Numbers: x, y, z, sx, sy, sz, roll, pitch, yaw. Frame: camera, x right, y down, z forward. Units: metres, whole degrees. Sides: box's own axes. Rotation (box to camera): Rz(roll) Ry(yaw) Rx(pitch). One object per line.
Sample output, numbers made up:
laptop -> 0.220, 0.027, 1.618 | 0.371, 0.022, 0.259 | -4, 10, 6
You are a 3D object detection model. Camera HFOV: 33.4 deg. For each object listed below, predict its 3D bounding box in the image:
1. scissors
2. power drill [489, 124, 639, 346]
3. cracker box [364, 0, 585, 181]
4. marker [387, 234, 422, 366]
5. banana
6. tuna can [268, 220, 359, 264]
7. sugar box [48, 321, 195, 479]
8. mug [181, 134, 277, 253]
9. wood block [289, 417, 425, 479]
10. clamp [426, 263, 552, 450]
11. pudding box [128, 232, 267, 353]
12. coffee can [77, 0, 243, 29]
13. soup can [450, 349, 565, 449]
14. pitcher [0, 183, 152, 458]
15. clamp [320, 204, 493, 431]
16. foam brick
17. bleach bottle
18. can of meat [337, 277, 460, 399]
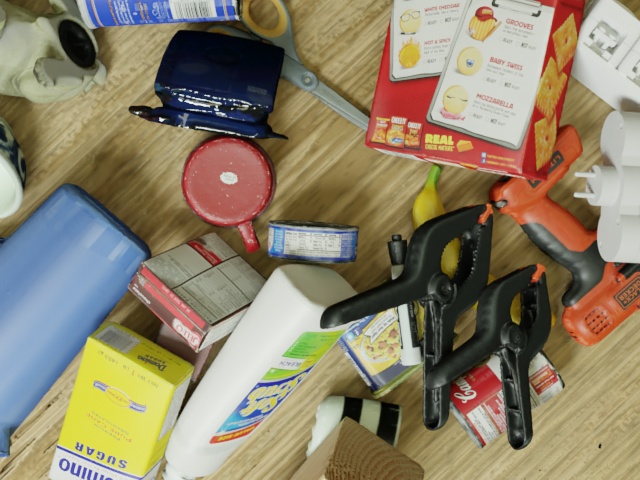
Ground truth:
scissors -> -0.012, -0.174, 1.027 | 0.201, 0.016, 0.096 | 20, 92, -4
power drill -> 0.270, -0.018, 1.032 | 0.184, 0.057, 0.187 | -41, 94, -5
cracker box -> 0.144, -0.172, 0.974 | 0.164, 0.072, 0.214 | 13, 93, 33
marker -> 0.078, 0.055, 0.988 | 0.020, 0.020, 0.121 | -7, 89, -3
banana -> 0.148, 0.023, 1.036 | 0.069, 0.037, 0.198 | -38, 94, -1
tuna can -> -0.007, 0.001, 1.002 | 0.086, 0.086, 0.034 | 4, 94, -4
sugar box -> -0.184, 0.169, 0.975 | 0.093, 0.048, 0.176 | 28, 117, 12
mug -> -0.082, -0.044, 0.997 | 0.093, 0.081, 0.117 | -18, 94, -2
wood block -> -0.004, 0.270, 0.969 | 0.091, 0.090, 0.206 | 34, 121, -5
clamp -> 0.160, 0.091, 0.968 | 0.120, 0.039, 0.171 | 30, 62, -29
pudding box -> -0.105, 0.045, 0.975 | 0.090, 0.113, 0.039 | 42, 124, 14
coffee can -> -0.144, -0.247, 0.967 | 0.140, 0.103, 0.103 | -3, 93, 1
soup can -> 0.176, 0.145, 1.029 | 0.102, 0.068, 0.068 | -35, 94, -2
pitcher -> -0.277, 0.063, 0.977 | 0.149, 0.145, 0.243 | 42, 86, -17
clamp -> 0.094, 0.044, 0.965 | 0.164, 0.036, 0.210 | 38, 67, -29
foam brick -> -0.127, 0.094, 1.004 | 0.051, 0.078, 0.053 | 25, 93, -5
bleach bottle -> -0.066, 0.136, 0.995 | 0.068, 0.102, 0.251 | 48, 114, 29
can of meat -> 0.068, 0.088, 1.026 | 0.102, 0.057, 0.084 | -36, 92, -2
